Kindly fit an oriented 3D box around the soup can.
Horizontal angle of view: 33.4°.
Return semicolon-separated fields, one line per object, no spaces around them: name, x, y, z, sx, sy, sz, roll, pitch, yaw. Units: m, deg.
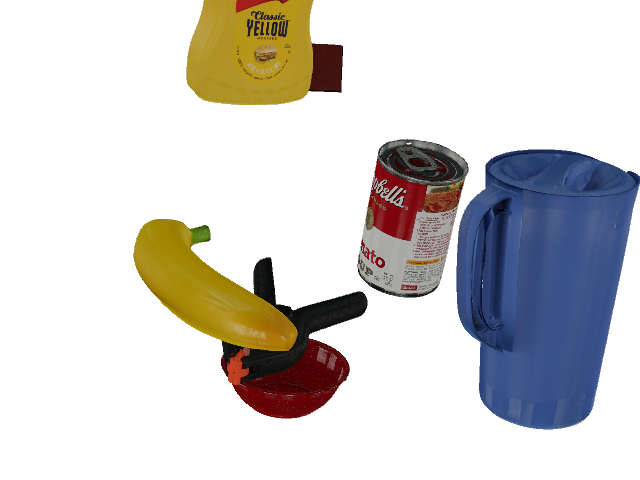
soup can;0.068;-0.017;0.809;0.068;0.102;0.068;7;31;-4

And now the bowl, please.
bowl;-0.045;0.177;1.342;0.162;0.055;0.162;3;21;-2

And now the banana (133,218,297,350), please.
banana;-0.078;0.021;0.680;0.069;0.037;0.198;-8;24;-20

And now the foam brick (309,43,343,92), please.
foam brick;-0.019;-0.188;1.158;0.078;0.051;0.053;0;11;-16

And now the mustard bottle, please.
mustard bottle;-0.043;-0.198;0.792;0.096;0.192;0.058;-3;29;-24

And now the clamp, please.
clamp;-0.047;0.072;1.003;0.120;0.039;0.171;20;33;29

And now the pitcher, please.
pitcher;0.199;0.047;0.971;0.149;0.243;0.145;6;22;10
